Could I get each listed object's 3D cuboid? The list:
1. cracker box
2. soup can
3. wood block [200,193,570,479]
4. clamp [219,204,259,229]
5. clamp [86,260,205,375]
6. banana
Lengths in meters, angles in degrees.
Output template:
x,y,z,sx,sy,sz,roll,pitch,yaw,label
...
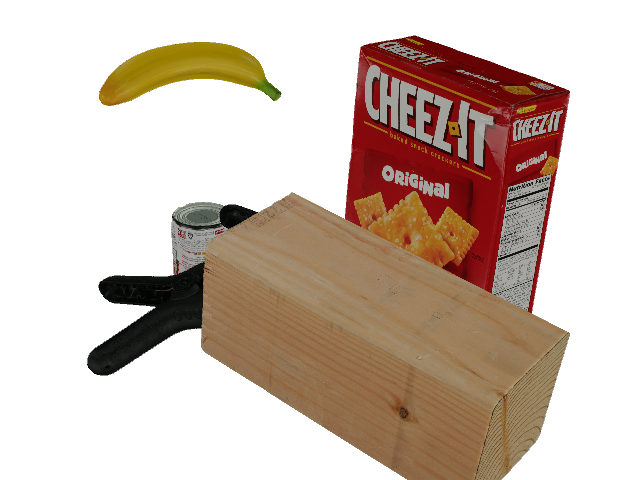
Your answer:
x,y,z,sx,sy,sz,roll,pitch,yaw,label
0.096,-0.035,0.845,0.071,0.214,0.164,-18,34,-37,cracker box
-0.132,0.016,1.198,0.068,0.102,0.068,1,26,-1,soup can
0.032,0.063,0.656,0.206,0.091,0.090,28,40,28,wood block
0.011,0.024,1.026,0.209,0.036,0.164,8,29,-15,clamp
-0.113,0.055,0.870,0.171,0.039,0.120,-14,38,13,clamp
-0.135,-0.170,1.077,0.197,0.070,0.037,-8,-39,-29,banana
